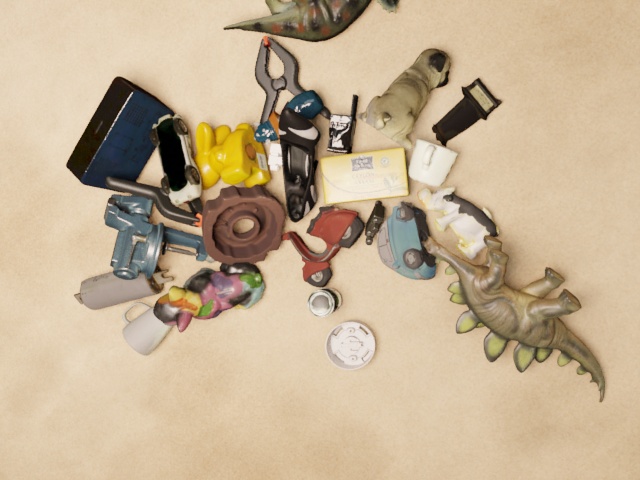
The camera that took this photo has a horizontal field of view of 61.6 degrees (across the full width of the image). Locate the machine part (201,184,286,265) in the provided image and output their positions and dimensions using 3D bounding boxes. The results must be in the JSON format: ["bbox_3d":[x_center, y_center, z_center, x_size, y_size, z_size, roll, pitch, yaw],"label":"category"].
[{"bbox_3d":[-0.158,-0.030,1.097,0.179,0.056,0.179,-10,125,-15],"label":"machine part"}]

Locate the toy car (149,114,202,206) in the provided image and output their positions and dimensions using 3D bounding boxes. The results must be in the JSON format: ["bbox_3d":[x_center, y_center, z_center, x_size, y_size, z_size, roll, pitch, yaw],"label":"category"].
[{"bbox_3d":[-0.296,-0.168,1.105,0.073,0.056,0.202,-22,71,11],"label":"toy car"}]

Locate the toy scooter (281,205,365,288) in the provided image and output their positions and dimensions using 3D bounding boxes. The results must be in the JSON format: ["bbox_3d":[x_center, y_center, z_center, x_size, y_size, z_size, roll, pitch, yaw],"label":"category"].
[{"bbox_3d":[-0.002,-0.003,1.111,0.135,0.075,0.184,37,103,11],"label":"toy scooter"}]

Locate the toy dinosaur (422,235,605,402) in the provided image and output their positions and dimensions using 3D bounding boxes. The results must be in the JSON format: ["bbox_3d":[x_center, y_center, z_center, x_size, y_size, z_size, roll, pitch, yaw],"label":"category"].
[{"bbox_3d":[0.382,0.143,1.012,0.471,0.105,0.198,33,118,0],"label":"toy dinosaur"}]

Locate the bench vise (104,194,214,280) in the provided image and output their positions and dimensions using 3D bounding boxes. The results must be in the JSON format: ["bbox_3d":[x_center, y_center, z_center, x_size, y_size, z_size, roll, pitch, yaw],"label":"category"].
[{"bbox_3d":[-0.339,-0.007,1.145,0.240,0.224,0.128,14,135,-22],"label":"bench vise"}]

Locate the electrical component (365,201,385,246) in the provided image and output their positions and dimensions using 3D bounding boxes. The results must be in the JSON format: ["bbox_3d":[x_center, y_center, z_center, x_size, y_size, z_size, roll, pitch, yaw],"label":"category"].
[{"bbox_3d":[0.110,-0.036,1.089,0.021,0.094,0.063,18,133,-5],"label":"electrical component"}]

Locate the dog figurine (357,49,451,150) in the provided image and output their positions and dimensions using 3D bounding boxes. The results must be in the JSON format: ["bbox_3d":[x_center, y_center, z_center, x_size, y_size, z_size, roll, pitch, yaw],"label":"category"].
[{"bbox_3d":[0.170,-0.282,1.012,0.121,0.172,0.190,31,106,-3],"label":"dog figurine"}]

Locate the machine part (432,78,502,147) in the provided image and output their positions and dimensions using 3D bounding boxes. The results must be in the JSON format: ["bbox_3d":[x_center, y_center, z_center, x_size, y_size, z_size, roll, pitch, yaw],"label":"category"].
[{"bbox_3d":[0.281,-0.247,1.056,0.139,0.039,0.084,-43,93,9],"label":"machine part"}]

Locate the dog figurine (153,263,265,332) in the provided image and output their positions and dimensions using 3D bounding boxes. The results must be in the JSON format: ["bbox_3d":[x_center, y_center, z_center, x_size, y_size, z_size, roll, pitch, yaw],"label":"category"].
[{"bbox_3d":[-0.226,0.115,1.090,0.192,0.219,0.108,-12,95,13],"label":"dog figurine"}]

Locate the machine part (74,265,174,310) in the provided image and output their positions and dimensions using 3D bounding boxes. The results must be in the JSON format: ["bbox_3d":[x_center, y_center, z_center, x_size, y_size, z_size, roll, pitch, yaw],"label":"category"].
[{"bbox_3d":[-0.443,0.103,1.204,0.243,0.079,0.079,-14,91,13],"label":"machine part"}]

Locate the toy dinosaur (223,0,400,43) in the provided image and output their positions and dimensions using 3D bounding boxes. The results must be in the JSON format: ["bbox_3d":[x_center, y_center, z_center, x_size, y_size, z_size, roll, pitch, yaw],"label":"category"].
[{"bbox_3d":[0.016,-0.471,1.061,0.405,0.131,0.192,-34,86,18],"label":"toy dinosaur"}]

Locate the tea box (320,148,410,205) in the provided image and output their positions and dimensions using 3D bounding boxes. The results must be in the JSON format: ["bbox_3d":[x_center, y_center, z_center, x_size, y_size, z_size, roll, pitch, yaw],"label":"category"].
[{"bbox_3d":[0.092,-0.127,1.085,0.170,0.068,0.098,-7,93,13],"label":"tea box"}]

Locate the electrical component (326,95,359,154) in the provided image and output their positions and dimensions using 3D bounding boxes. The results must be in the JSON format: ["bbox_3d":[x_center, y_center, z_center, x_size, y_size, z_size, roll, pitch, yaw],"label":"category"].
[{"bbox_3d":[0.047,-0.233,1.083,0.048,0.075,0.119,7,101,9],"label":"electrical component"}]

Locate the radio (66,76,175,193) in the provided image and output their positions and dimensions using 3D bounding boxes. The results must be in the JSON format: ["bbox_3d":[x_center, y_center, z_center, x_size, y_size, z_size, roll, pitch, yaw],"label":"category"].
[{"bbox_3d":[-0.422,-0.216,1.147,0.073,0.131,0.229,41,102,27],"label":"radio"}]

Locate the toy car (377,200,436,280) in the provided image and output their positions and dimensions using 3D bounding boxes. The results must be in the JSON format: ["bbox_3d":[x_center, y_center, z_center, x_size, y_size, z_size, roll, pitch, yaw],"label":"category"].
[{"bbox_3d":[0.164,0.009,1.065,0.103,0.109,0.161,-19,81,29],"label":"toy car"}]

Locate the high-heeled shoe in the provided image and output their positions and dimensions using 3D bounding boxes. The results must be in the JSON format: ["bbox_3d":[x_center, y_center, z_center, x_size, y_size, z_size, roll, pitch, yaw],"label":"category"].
[{"bbox_3d":[-0.053,-0.137,1.035,0.086,0.248,0.145,17,75,22],"label":"high-heeled shoe"}]

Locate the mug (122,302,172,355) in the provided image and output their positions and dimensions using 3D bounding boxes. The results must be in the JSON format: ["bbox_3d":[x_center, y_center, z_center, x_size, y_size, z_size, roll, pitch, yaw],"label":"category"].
[{"bbox_3d":[-0.380,0.183,1.200,0.107,0.080,0.109,-41,81,-1],"label":"mug"}]

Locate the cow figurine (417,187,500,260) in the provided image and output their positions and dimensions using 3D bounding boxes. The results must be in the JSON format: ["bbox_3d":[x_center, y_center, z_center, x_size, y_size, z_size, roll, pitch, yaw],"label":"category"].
[{"bbox_3d":[0.271,-0.052,1.053,0.098,0.068,0.167,-40,89,6],"label":"cow figurine"}]

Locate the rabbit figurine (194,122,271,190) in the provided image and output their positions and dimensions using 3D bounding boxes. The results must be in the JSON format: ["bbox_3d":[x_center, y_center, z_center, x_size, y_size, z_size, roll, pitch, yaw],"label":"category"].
[{"bbox_3d":[-0.210,-0.168,1.125,0.173,0.122,0.162,-20,86,31],"label":"rabbit figurine"}]

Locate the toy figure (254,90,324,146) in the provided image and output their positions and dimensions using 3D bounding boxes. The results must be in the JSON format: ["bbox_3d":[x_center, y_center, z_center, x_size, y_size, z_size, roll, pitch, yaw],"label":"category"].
[{"bbox_3d":[-0.065,-0.241,1.086,0.154,0.057,0.064,-31,48,18],"label":"toy figure"}]
